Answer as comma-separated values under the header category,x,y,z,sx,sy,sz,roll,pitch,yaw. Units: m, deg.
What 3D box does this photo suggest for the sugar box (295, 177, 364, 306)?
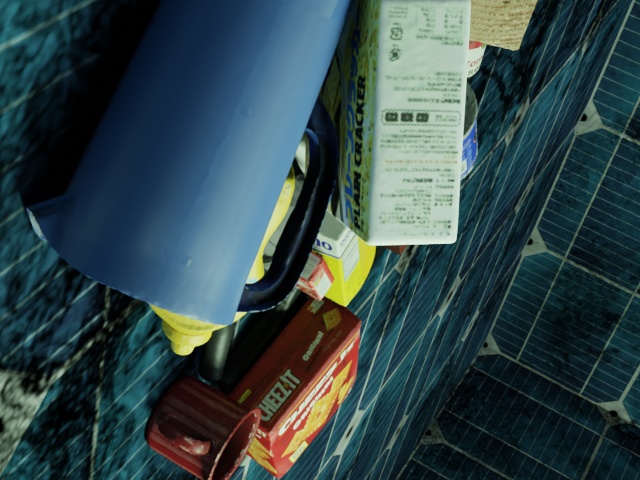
category,x,y,z,sx,sy,sz,roll,pitch,yaw
sugar box,-0.007,0.001,1.064,0.048,0.093,0.176,-58,163,-16

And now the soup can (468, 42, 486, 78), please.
category,x,y,z,sx,sy,sz,roll,pitch,yaw
soup can,0.164,-0.245,1.245,0.068,0.068,0.102,-51,162,-34

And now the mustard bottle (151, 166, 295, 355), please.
category,x,y,z,sx,sy,sz,roll,pitch,yaw
mustard bottle,-0.088,0.014,0.822,0.058,0.096,0.192,-101,-155,-53

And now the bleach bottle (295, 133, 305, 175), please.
category,x,y,z,sx,sy,sz,roll,pitch,yaw
bleach bottle,0.012,-0.088,1.008,0.251,0.068,0.102,73,26,-71

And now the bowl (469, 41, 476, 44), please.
category,x,y,z,sx,sy,sz,roll,pitch,yaw
bowl,0.132,-0.272,1.034,0.162,0.055,0.162,-14,130,-17

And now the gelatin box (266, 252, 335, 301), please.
category,x,y,z,sx,sy,sz,roll,pitch,yaw
gelatin box,-0.034,0.017,1.009,0.030,0.089,0.073,-57,164,-10

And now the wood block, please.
category,x,y,z,sx,sy,sz,roll,pitch,yaw
wood block,0.114,-0.243,0.866,0.206,0.090,0.091,-96,-160,-57

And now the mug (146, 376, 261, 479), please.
category,x,y,z,sx,sy,sz,roll,pitch,yaw
mug,-0.119,0.185,1.035,0.093,0.081,0.117,-64,165,6

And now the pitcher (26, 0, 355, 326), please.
category,x,y,z,sx,sy,sz,roll,pitch,yaw
pitcher,-0.061,-0.074,0.679,0.243,0.145,0.149,-66,166,2

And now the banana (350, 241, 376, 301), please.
category,x,y,z,sx,sy,sz,roll,pitch,yaw
banana,0.029,0.035,1.250,0.069,0.037,0.198,-20,150,-39

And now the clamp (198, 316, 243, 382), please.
category,x,y,z,sx,sy,sz,roll,pitch,yaw
clamp,-0.090,0.067,1.011,0.120,0.039,0.171,-64,162,-16

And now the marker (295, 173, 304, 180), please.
category,x,y,z,sx,sy,sz,roll,pitch,yaw
marker,-0.012,-0.037,1.121,0.020,0.020,0.121,-58,165,-14

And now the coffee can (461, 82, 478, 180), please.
category,x,y,z,sx,sy,sz,roll,pitch,yaw
coffee can,0.139,-0.133,1.289,0.103,0.103,0.140,-60,165,-9

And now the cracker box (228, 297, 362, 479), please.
category,x,y,z,sx,sy,sz,roll,pitch,yaw
cracker box,-0.025,0.172,1.228,0.164,0.072,0.214,-50,165,-19

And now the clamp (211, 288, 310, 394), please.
category,x,y,z,sx,sy,sz,roll,pitch,yaw
clamp,-0.045,0.083,1.186,0.210,0.036,0.164,-62,166,12

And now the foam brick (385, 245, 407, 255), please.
category,x,y,z,sx,sy,sz,roll,pitch,yaw
foam brick,0.098,-0.023,1.440,0.051,0.053,0.078,-58,163,-15
